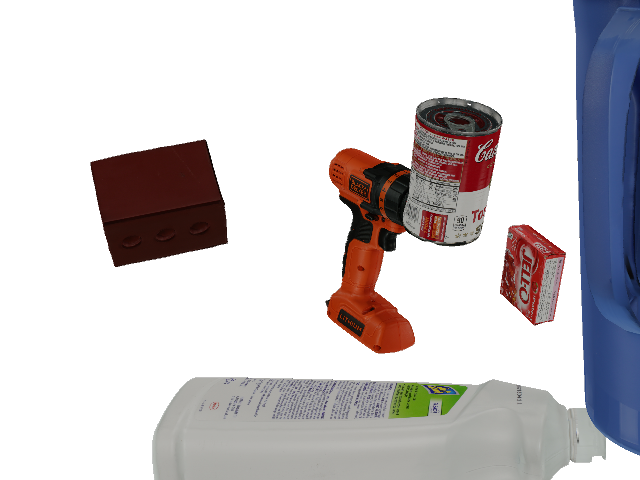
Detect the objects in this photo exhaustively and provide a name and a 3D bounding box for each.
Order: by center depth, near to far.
[{"bbox_3d":[0.184,-0.011,0.528,0.149,0.243,0.145,-4,19,-3],"label":"pitcher"},{"bbox_3d":[0.037,0.118,0.622,0.251,0.068,0.102,-2,16,10],"label":"bleach bottle"},{"bbox_3d":[-0.104,-0.024,0.687,0.078,0.051,0.053,-12,-29,-9],"label":"foam brick"},{"bbox_3d":[0.104,-0.055,0.859,0.068,0.102,0.068,4,29,-3],"label":"soup can"},{"bbox_3d":[0.068,0.015,1.077,0.057,0.188,0.185,-8,25,-31],"label":"power drill"},{"bbox_3d":[0.233,0.037,1.182,0.030,0.089,0.073,-9,30,-21],"label":"gelatin box"}]
